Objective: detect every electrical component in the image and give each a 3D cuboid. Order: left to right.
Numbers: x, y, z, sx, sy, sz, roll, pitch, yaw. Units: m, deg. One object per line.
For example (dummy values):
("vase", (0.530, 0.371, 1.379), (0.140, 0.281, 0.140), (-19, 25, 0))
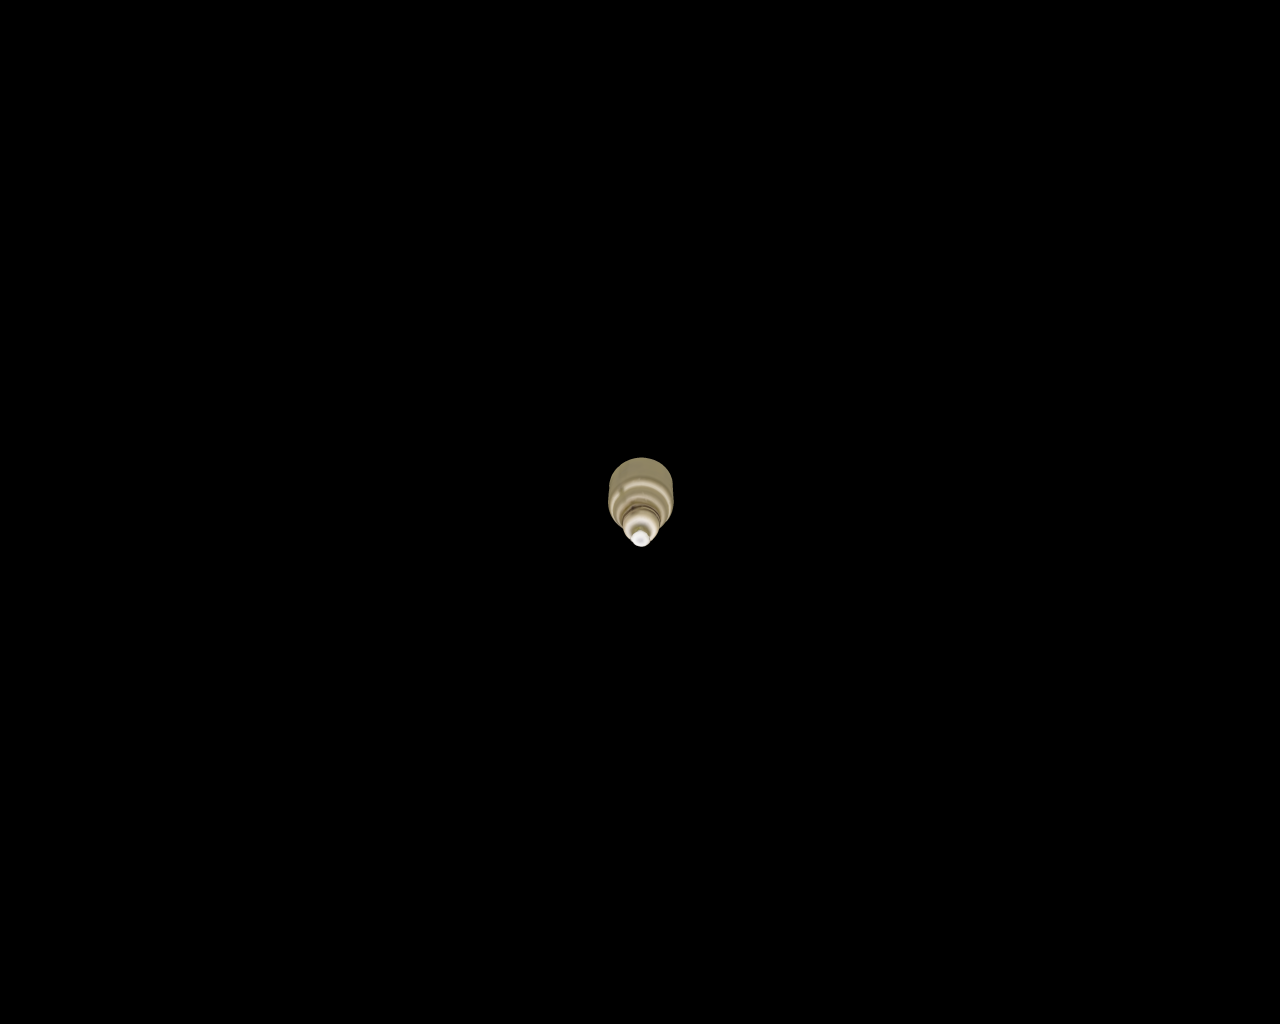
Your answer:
("electrical component", (0.001, -0.003, 0.650), (0.040, 0.040, 0.078), (0, 29, 0))
